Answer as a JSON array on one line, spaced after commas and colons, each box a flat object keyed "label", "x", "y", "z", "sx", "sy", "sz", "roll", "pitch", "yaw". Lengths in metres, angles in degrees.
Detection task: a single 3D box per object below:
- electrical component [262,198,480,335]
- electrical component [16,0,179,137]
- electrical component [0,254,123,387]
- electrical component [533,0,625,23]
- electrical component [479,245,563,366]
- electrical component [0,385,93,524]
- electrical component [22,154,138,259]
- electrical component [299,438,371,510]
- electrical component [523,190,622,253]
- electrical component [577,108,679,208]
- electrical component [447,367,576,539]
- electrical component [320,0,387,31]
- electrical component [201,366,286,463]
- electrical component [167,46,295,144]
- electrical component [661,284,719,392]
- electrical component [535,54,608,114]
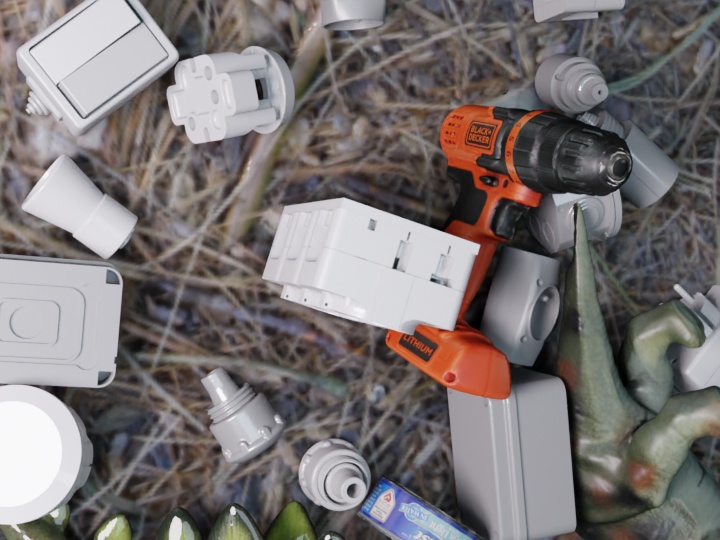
[{"label": "electrical component", "x": 0.000, "y": 0.000, "z": 0.685, "sx": 0.089, "sy": 0.150, "sz": 0.061, "roll": 18, "pitch": 86, "yaw": -16}, {"label": "electrical component", "x": -0.170, "y": -0.129, "z": 0.675, "sx": 0.096, "sy": 0.061, "sz": 0.061, "roll": -40, "pitch": 102, "yaw": -11}, {"label": "electrical component", "x": -0.208, "y": 0.031, "z": 0.673, "sx": 0.113, "sy": 0.057, "sz": 0.078, "roll": 5, "pitch": 91, "yaw": -17}, {"label": "electrical component", "x": 0.150, "y": -0.227, "z": 0.772, "sx": 0.056, "sy": 0.050, "sz": 0.089, "roll": -7, "pitch": 94, "yaw": -16}, {"label": "electrical component", "x": 0.122, "y": 0.027, "z": 0.772, "sx": 0.079, "sy": 0.044, "sz": 0.077, "roll": 11, "pitch": 95, "yaw": -54}, {"label": "electrical component", "x": -0.203, "y": 0.111, "z": 0.646, "sx": 0.080, "sy": 0.051, "sz": 0.080, "roll": 0, "pitch": 79, "yaw": -1}, {"label": "electrical component", "x": -0.176, "y": -0.038, "z": 0.689, "sx": 0.065, "sy": 0.044, "sz": 0.044, "roll": 38, "pitch": 82, "yaw": -19}, {"label": "electrical component", "x": -0.013, "y": 0.143, "z": 0.733, "sx": 0.048, "sy": 0.062, "sz": 0.048, "roll": -1, "pitch": 93, "yaw": -17}, {"label": "electrical component", "x": 0.148, "y": -0.054, "z": 0.764, "sx": 0.051, "sy": 0.080, "sz": 0.080, "roll": -19, "pitch": 98, "yaw": -10}, {"label": "electrical component", "x": 0.191, "y": -0.088, "z": 0.794, "sx": 0.081, "sy": 0.043, "sz": 0.043, "roll": 40, "pitch": 81, "yaw": -14}, {"label": "electrical component", "x": 0.105, "y": 0.130, "z": 0.760, "sx": 0.057, "sy": 0.078, "sz": 0.113, "roll": -7, "pitch": 94, "yaw": -19}, {"label": "electrical component", "x": 0.010, "y": -0.206, "z": 0.735, "sx": 0.079, "sy": 0.043, "sz": 0.077, "roll": -5, "pitch": 94, "yaw": -16}, {"label": "electrical component", "x": -0.083, "y": 0.094, "z": 0.721, "sx": 0.048, "sy": 0.048, "sz": 0.062, "roll": -34, "pitch": 94, "yaw": -13}, {"label": "electrical component", "x": -0.080, "y": -0.114, "z": 0.699, "sx": 0.057, "sy": 0.078, "sz": 0.058, "roll": -18, "pitch": 101, "yaw": -38}, {"label": "electrical component", "x": 0.259, "y": 0.043, "z": 0.818, "sx": 0.076, "sy": 0.047, "sz": 0.083, "roll": 42, "pitch": 81, "yaw": -14}, {"label": "electrical component", "x": 0.155, "y": -0.131, "z": 0.767, "sx": 0.040, "sy": 0.078, "sz": 0.040, "roll": -4, "pitch": 107, "yaw": -12}]
